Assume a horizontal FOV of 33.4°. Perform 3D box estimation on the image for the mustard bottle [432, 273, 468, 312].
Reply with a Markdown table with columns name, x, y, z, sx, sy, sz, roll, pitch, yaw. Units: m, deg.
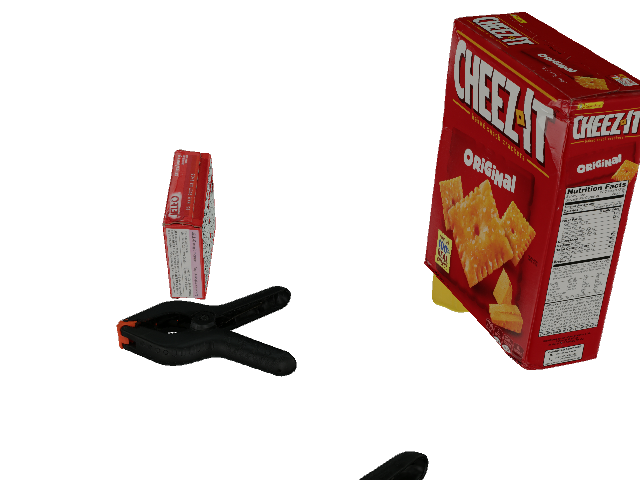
| name | x | y | z | sx | sy | sz | roll | pitch | yaw |
| --- | --- | --- | --- | --- | --- | --- | --- | --- | --- |
| mustard bottle | 0.155 | -0.032 | 1.022 | 0.096 | 0.192 | 0.058 | -11 | 21 | -37 |

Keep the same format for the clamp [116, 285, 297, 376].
| name | x | y | z | sx | sy | sz | roll | pitch | yaw |
| --- | --- | --- | --- | --- | --- | --- | --- | --- | --- |
| clamp | -0.103 | 0.080 | 1.013 | 0.171 | 0.039 | 0.120 | 5 | 28 | 2 |

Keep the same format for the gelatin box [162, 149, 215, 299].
| name | x | y | z | sx | sy | sz | roll | pitch | yaw |
| --- | --- | --- | --- | --- | --- | --- | --- | --- | --- |
| gelatin box | -0.097 | -0.011 | 0.792 | 0.030 | 0.073 | 0.089 | 3 | -39 | 0 |

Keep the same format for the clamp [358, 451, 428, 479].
| name | x | y | z | sx | sy | sz | roll | pitch | yaw |
| --- | --- | --- | --- | --- | --- | --- | --- | --- | --- |
| clamp | -0.016 | 0.191 | 0.645 | 0.210 | 0.036 | 0.164 | -4 | 28 | 4 |

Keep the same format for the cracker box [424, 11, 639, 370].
| name | x | y | z | sx | sy | sz | roll | pitch | yaw |
| --- | --- | --- | --- | --- | --- | --- | --- | --- | --- |
| cracker box | 0.147 | -0.038 | 0.780 | 0.072 | 0.214 | 0.164 | -9 | 32 | -20 |
